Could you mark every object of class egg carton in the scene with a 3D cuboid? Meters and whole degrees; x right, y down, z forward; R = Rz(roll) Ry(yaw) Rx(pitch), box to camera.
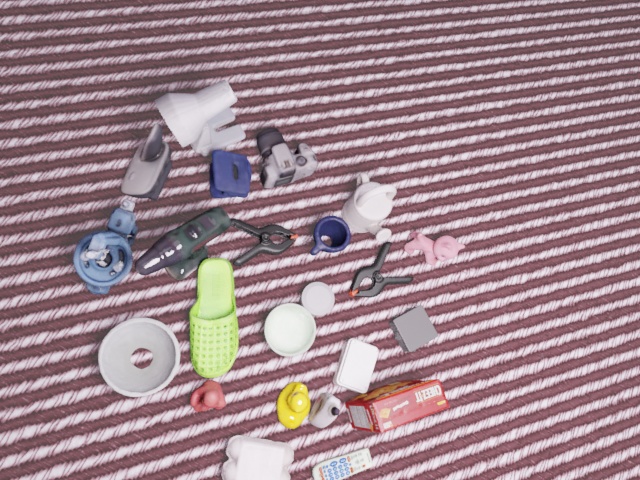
[{"bbox_3d":[-0.135,0.488,1.245,0.150,0.069,0.107,12,72,-11],"label":"egg carton"}]

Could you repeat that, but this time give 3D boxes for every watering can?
[{"bbox_3d":[0.130,-0.084,1.403,0.101,0.194,0.173,-35,85,-20],"label":"watering can"}]

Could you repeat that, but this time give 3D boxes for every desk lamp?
[{"bbox_3d":[-0.277,-0.288,1.347,0.203,0.213,0.118,-29,83,-19],"label":"desk lamp"}]

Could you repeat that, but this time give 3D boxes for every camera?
[{"bbox_3d":[-0.092,-0.217,1.434,0.143,0.100,0.137,-20,80,-18],"label":"camera"}]

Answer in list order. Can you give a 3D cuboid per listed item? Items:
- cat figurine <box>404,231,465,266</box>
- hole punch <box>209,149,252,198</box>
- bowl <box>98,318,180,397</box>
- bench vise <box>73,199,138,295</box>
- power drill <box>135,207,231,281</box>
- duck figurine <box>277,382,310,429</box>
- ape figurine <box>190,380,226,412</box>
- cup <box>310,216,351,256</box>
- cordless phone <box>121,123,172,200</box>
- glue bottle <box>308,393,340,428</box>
[{"bbox_3d":[0.296,0.014,1.458,0.128,0.117,0.067,26,70,-6],"label":"cat figurine"},{"bbox_3d":[-0.216,-0.162,1.393,0.101,0.091,0.108,-3,76,-15],"label":"hole punch"},{"bbox_3d":[-0.388,0.256,1.243,0.168,0.074,0.167,4,74,-13],"label":"bowl"},{"bbox_3d":[-0.460,0.000,1.218,0.122,0.219,0.207,3,74,-13],"label":"bench vise"},{"bbox_3d":[-0.300,0.021,1.259,0.230,0.208,0.075,-39,87,-20],"label":"power drill"},{"bbox_3d":[-0.054,0.372,1.288,0.077,0.086,0.104,18,71,-9],"label":"duck figurine"},{"bbox_3d":[-0.240,0.344,1.246,0.078,0.092,0.076,28,70,-5],"label":"ape figurine"},{"bbox_3d":[0.013,0.005,1.402,0.091,0.095,0.118,45,70,1],"label":"cup"},{"bbox_3d":[-0.396,-0.180,1.302,0.094,0.185,0.147,17,71,-9],"label":"cordless phone"},{"bbox_3d":[0.018,0.375,1.259,0.037,0.173,0.078,26,70,-5],"label":"glue bottle"}]
